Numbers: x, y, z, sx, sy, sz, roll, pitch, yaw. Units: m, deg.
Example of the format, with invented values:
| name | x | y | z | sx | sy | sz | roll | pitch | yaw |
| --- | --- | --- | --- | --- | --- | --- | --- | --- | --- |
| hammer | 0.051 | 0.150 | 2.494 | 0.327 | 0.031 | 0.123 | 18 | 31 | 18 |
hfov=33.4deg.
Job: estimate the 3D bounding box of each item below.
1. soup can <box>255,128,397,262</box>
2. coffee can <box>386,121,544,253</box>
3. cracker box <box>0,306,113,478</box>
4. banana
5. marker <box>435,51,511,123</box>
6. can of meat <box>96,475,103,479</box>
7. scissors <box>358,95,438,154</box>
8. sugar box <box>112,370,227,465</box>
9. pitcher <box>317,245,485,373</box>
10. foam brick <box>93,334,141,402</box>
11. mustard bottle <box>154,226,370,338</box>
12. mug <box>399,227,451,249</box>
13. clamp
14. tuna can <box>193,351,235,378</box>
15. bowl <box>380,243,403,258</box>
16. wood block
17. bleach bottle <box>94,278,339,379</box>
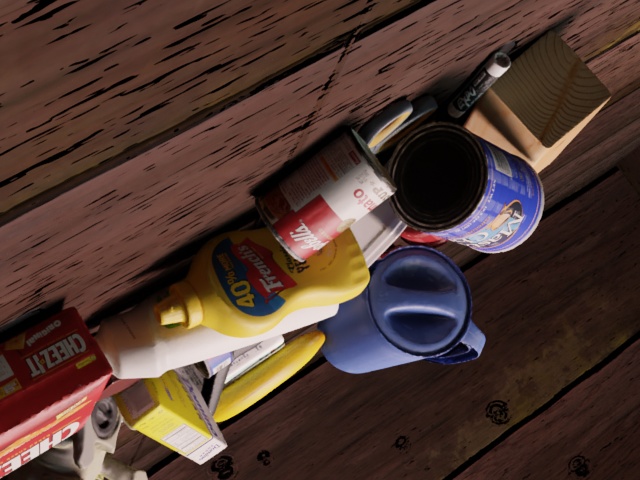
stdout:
| name | x | y | z | sx | sy | sz | roll | pitch | yaw |
| --- | --- | --- | --- | --- | --- | --- | --- | --- | --- |
| soup can | 0.005 | -0.038 | 0.901 | 0.102 | 0.068 | 0.068 | -37 | 171 | 10 |
| coffee can | 0.140 | -0.047 | 1.013 | 0.103 | 0.103 | 0.140 | -38 | 154 | 22 |
| cracker box | -0.267 | 0.148 | 0.880 | 0.164 | 0.072 | 0.214 | -29 | 170 | -26 |
| banana | -0.079 | 0.178 | 1.368 | 0.198 | 0.037 | 0.069 | -35 | -172 | 8 |
| marker | 0.144 | -0.140 | 1.023 | 0.020 | 0.020 | 0.121 | -29 | 170 | -32 |
| can of meat | -0.286 | 0.250 | 1.274 | 0.057 | 0.084 | 0.102 | 9 | 154 | -17 |
| scissors | 0.020 | -0.069 | 0.961 | 0.202 | 0.016 | 0.096 | -36 | 170 | 8 |
| sugar box | -0.167 | 0.177 | 1.152 | 0.048 | 0.093 | 0.176 | -35 | 150 | 4 |
| pitcher | 0.090 | 0.105 | 1.341 | 0.144 | 0.149 | 0.243 | -15 | 171 | -21 |
| foam brick | -0.203 | 0.118 | 1.030 | 0.053 | 0.051 | 0.078 | -38 | 170 | 29 |
| mustard bottle | -0.057 | 0.034 | 0.947 | 0.191 | 0.096 | 0.058 | -21 | 164 | -25 |
| mug | 0.124 | -0.049 | 1.254 | 0.117 | 0.093 | 0.081 | -61 | 163 | 4 |
| clamp | -0.127 | 0.117 | 1.243 | 0.210 | 0.036 | 0.164 | -49 | 136 | 12 |
| tuna can | -0.124 | 0.097 | 1.093 | 0.033 | 0.086 | 0.086 | -33 | 171 | -17 |
| bowl | 0.028 | 0.033 | 1.409 | 0.162 | 0.055 | 0.162 | -34 | 171 | -6 |
| wood block | 0.215 | -0.122 | 1.120 | 0.090 | 0.090 | 0.206 | -39 | 172 | -11 |
| bleach bottle | -0.111 | 0.068 | 0.998 | 0.250 | 0.103 | 0.068 | -18 | 124 | -26 |
